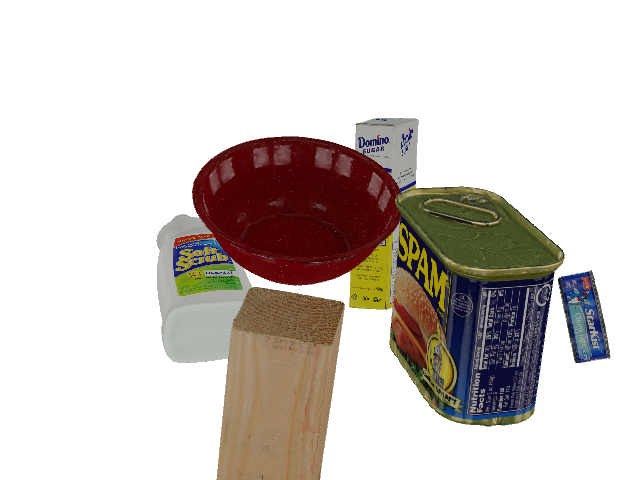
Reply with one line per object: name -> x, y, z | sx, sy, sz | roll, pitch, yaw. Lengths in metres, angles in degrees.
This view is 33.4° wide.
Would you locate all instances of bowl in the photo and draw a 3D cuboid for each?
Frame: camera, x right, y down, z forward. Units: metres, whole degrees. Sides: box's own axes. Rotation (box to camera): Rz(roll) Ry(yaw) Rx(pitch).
bowl -> -0.019, -0.015, 0.828 | 0.162, 0.055, 0.162 | 3, 38, -3

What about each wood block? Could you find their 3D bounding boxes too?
wood block -> -0.039, 0.158, 0.971 | 0.090, 0.206, 0.090 | 9, 23, 5

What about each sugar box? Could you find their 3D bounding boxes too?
sugar box -> 0.061, -0.028, 1.027 | 0.048, 0.176, 0.093 | 3, 10, 19

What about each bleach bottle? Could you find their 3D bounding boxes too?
bleach bottle -> -0.135, 0.036, 1.132 | 0.102, 0.068, 0.251 | -5, 26, -16

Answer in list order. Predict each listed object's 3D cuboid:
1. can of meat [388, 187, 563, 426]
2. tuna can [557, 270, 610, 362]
can of meat -> 0.071, 0.030, 0.522 | 0.057, 0.084, 0.102 | -3, 24, -14
tuna can -> 0.252, 0.073, 1.021 | 0.034, 0.086, 0.086 | -12, -3, 12
